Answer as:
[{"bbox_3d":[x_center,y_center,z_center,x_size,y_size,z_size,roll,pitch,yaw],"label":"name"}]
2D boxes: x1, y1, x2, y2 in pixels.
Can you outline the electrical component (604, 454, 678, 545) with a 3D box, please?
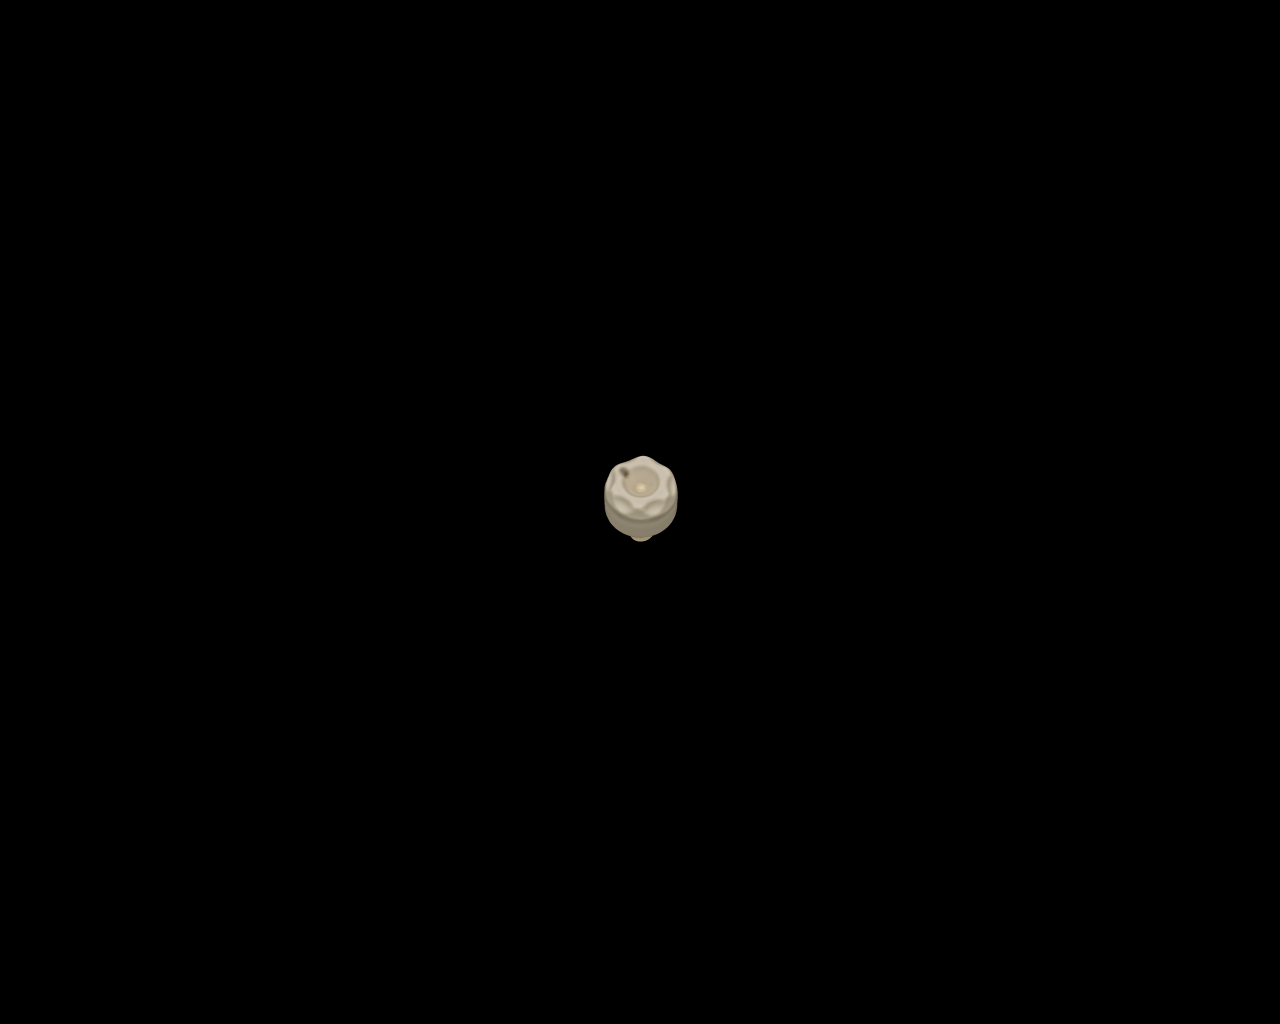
[{"bbox_3d":[0.001,-0.003,0.650,0.043,0.043,0.062,0,-32,0],"label":"electrical component"}]
